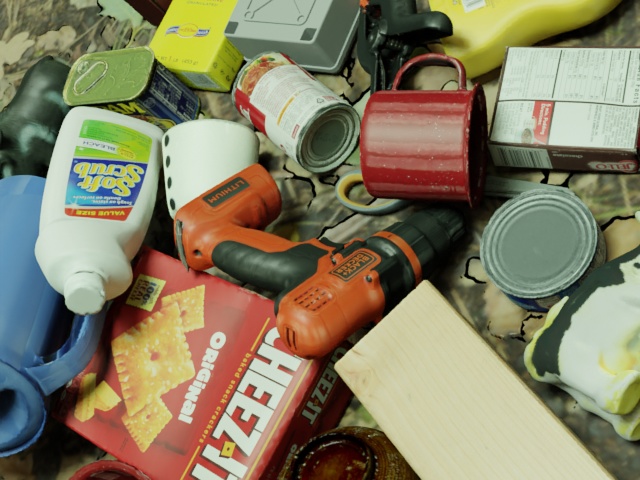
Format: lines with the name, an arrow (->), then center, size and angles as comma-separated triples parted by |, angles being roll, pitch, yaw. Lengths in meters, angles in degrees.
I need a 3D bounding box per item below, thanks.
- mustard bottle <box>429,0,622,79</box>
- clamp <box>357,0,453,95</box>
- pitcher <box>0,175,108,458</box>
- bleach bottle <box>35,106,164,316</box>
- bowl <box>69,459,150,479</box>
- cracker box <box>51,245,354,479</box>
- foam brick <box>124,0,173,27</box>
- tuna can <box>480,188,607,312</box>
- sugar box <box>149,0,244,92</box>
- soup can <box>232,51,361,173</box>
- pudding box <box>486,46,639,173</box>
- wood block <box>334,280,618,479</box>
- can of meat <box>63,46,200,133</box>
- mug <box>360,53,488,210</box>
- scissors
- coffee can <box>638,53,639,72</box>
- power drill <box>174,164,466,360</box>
mustard bottle -> 0.185, -0.206, 0.850 | 0.192, 0.058, 0.096 | -23, 51, 19
clamp -> 0.065, -0.169, 0.880 | 0.120, 0.039, 0.171 | -53, 31, 36
pitcher -> -0.261, 0.052, 0.908 | 0.242, 0.149, 0.145 | -85, 20, -50
bleach bottle -> -0.181, -0.022, 0.894 | 0.251, 0.102, 0.068 | -102, 32, -55
bowl -> -0.134, 0.240, 0.772 | 0.162, 0.055, 0.162 | -6, 80, 39
cracker box -> -0.092, 0.115, 0.842 | 0.214, 0.072, 0.164 | 21, 78, 36
foam brick -> -0.163, -0.254, 1.072 | 0.053, 0.078, 0.051 | 19, 78, 36
tuna can -> 0.161, 0.008, 0.770 | 0.086, 0.033, 0.086 | -14, 60, 25
sugar box -> -0.096, -0.232, 1.040 | 0.093, 0.048, 0.176 | 13, 74, 35
soup can -> -0.020, -0.111, 0.918 | 0.068, 0.068, 0.102 | -48, 52, 1
pudding box -> 0.188, -0.100, 0.800 | 0.114, 0.039, 0.090 | 6, 68, 23
wood block -> 0.113, 0.136, 0.698 | 0.091, 0.090, 0.206 | -44, 51, 4
can of meat -> -0.177, -0.135, 1.014 | 0.102, 0.083, 0.057 | -1, 66, 31
mug -> 0.078, -0.082, 0.793 | 0.082, 0.093, 0.117 | 3, 85, 17
scissors -> 0.105, -0.063, 0.852 | 0.202, 0.016, 0.096 | -6, 63, 28
coffee can -> 0.272, -0.085, 0.684 | 0.103, 0.140, 0.103 | -14, 60, 25
power drill -> -0.005, 0.001, 0.818 | 0.188, 0.057, 0.184 | 24, 44, 38
